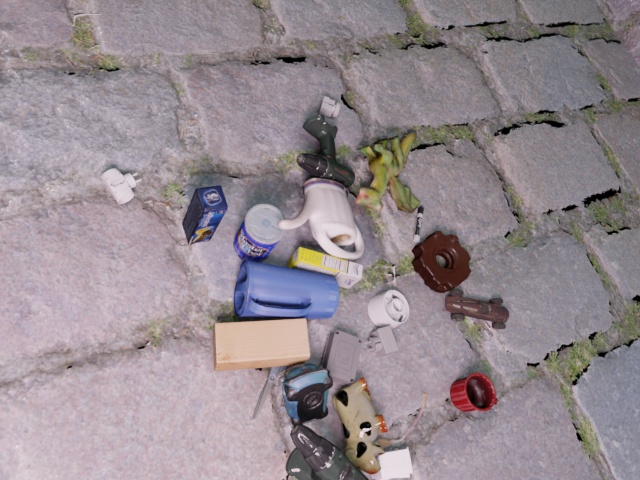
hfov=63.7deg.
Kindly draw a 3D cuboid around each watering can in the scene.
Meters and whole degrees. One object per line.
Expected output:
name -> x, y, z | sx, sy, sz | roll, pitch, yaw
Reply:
watering can -> 0.004, -0.067, 1.330 | 0.344, 0.103, 0.229 | 24, 43, -47

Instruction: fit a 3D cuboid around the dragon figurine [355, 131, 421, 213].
dragon figurine -> 0.231, -0.194, 1.553 | 0.415, 0.121, 0.242 | -25, 96, -45
